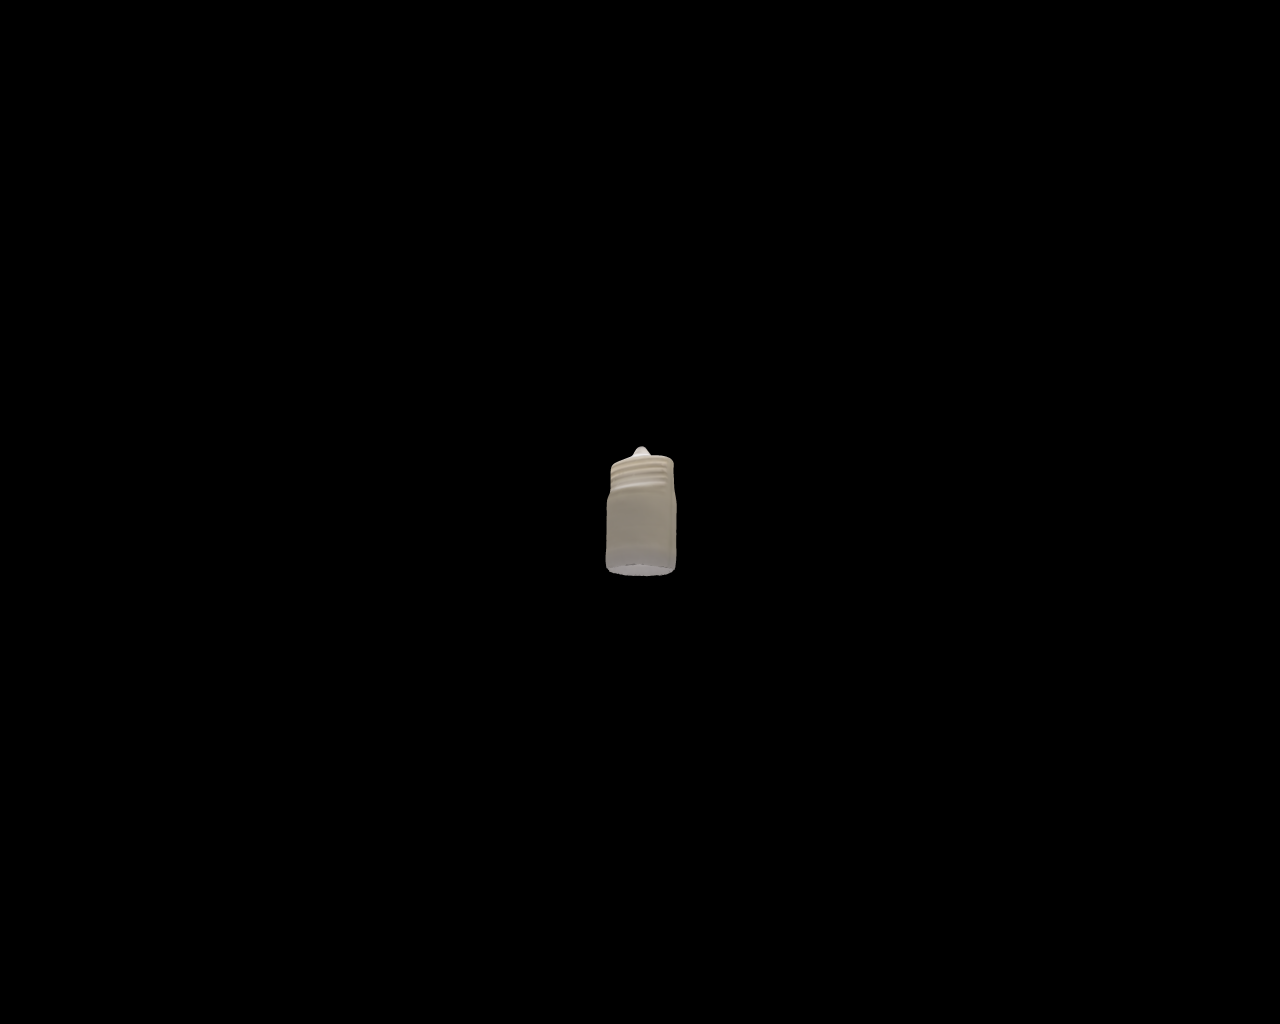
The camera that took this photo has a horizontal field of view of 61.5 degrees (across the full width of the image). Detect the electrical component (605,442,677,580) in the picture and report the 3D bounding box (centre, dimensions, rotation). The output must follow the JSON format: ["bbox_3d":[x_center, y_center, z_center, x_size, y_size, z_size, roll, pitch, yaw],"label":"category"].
[{"bbox_3d":[0.001,-0.003,0.650,0.043,0.081,0.043,0,-14,0],"label":"electrical component"}]
